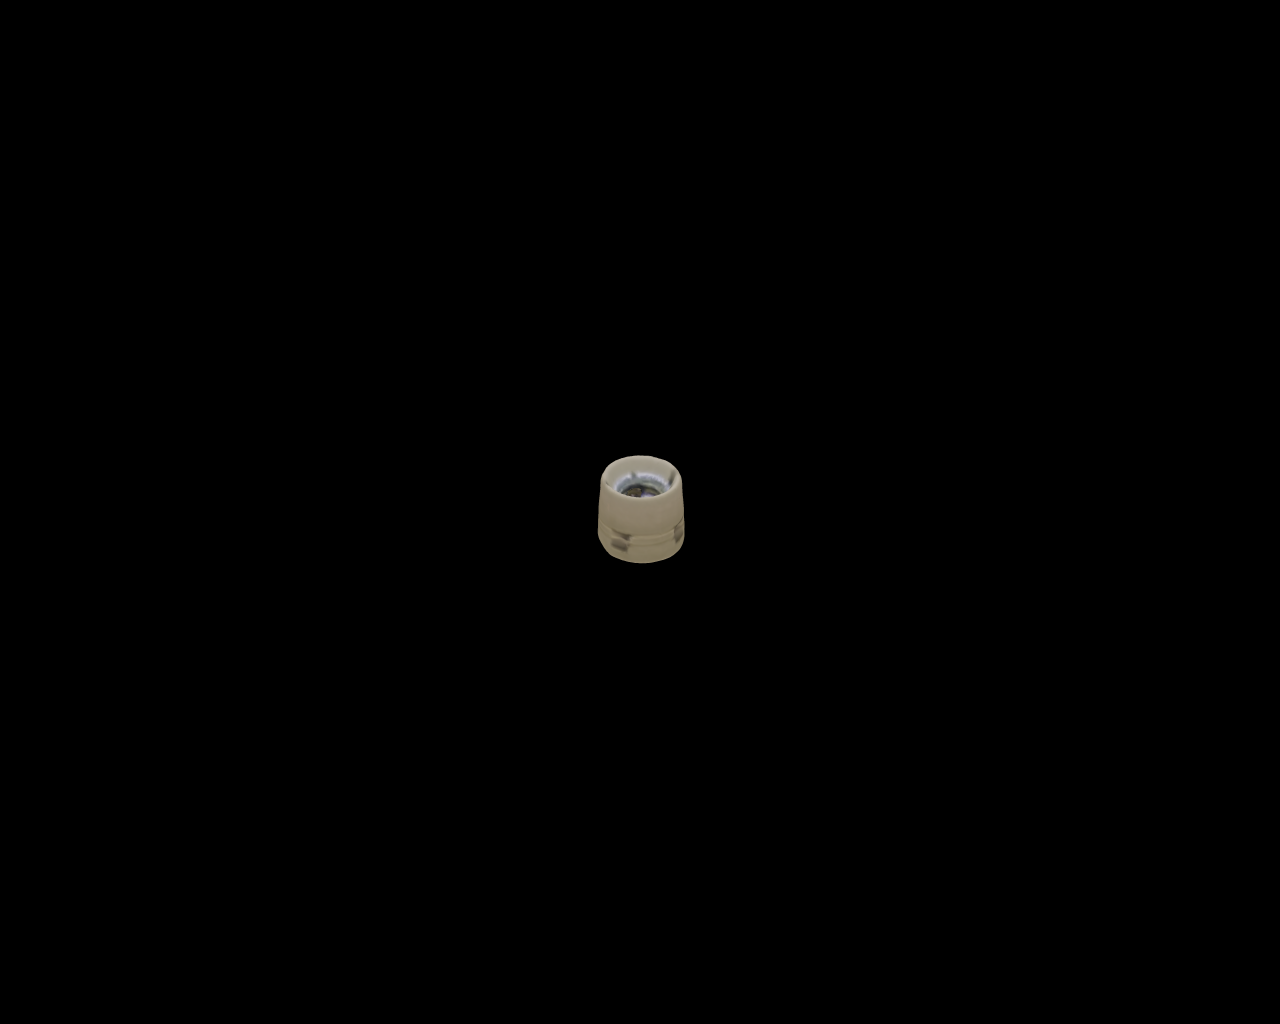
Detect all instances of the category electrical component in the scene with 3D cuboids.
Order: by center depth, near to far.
[{"bbox_3d":[0.001,-0.003,0.650,0.055,0.047,0.055,0,36,0],"label":"electrical component"}]
